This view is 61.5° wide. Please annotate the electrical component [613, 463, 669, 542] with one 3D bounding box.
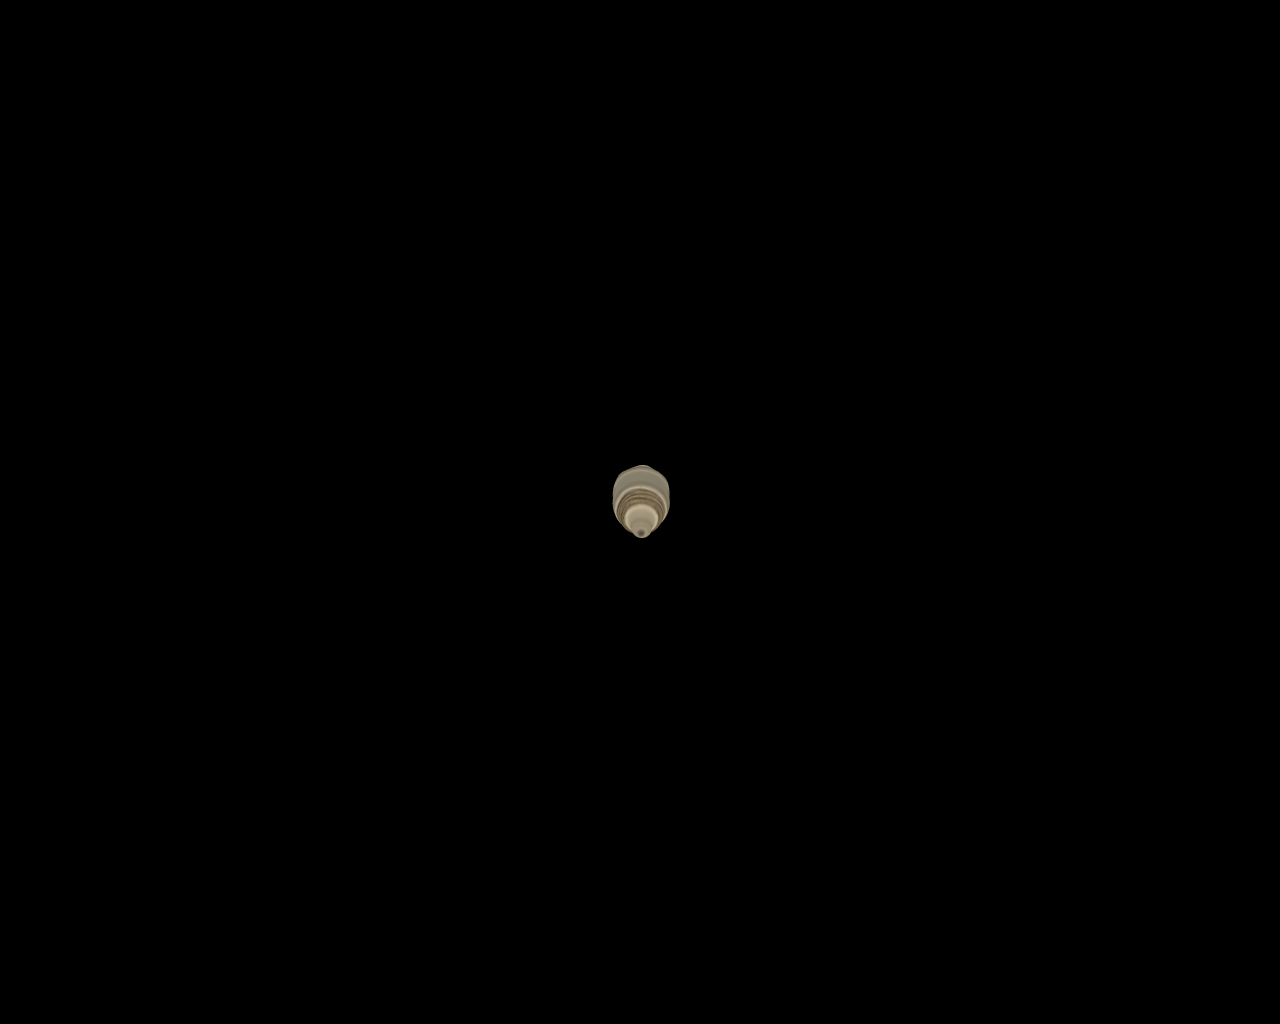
[{"bbox_3d":[0.001,-0.003,0.650,0.035,0.035,0.061,0,30,0],"label":"electrical component"}]
